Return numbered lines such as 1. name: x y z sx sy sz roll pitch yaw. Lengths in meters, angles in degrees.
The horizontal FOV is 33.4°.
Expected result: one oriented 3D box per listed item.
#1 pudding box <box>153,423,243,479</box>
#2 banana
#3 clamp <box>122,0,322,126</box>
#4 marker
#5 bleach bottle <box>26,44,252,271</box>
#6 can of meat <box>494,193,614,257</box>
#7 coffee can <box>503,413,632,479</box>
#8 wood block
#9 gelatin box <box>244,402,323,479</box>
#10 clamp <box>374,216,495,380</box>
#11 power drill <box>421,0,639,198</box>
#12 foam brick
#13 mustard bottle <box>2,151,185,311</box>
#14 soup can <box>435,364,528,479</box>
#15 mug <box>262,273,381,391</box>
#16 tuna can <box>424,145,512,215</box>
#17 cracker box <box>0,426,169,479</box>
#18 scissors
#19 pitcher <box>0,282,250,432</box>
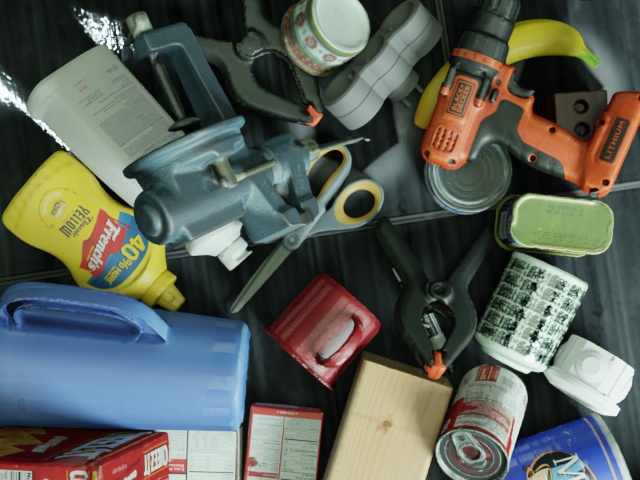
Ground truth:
1. pudding box: -0.124 0.238 1.067 0.090 0.039 0.113 2 92 2
2. banana: 0.179 -0.174 1.061 0.198 0.037 0.069 -20 89 1
3. clamp: -0.082 -0.189 1.064 0.164 0.036 0.210 -37 92 -5
4. marker: 0.107 0.079 1.072 0.020 0.020 0.121 -26 90 1
5. bleach bottle: -0.166 -0.068 1.044 0.251 0.068 0.102 49 58 -1
6. can of meat: 0.227 -0.015 1.037 0.102 0.084 0.057 6 90 1
7. coffee can: 0.219 0.238 1.028 0.140 0.103 0.103 -19 90 1
8. wood block: 0.054 0.223 1.038 0.091 0.090 0.206 18 90 2
9. gelatin box: -0.037 0.211 1.069 0.073 0.030 0.089 5 90 0
10. clamp: 0.102 0.048 1.032 0.120 0.039 0.171 9 57 7
11. power drill: 0.206 -0.133 1.004 0.188 0.057 0.184 22 96 13
12. foam brick: 0.254 -0.107 1.053 0.053 0.051 0.078 -4 90 1
13. mustard bottle: -0.213 0.005 1.058 0.191 0.058 0.096 39 85 0
14. soup can: 0.154 0.172 1.003 0.068 0.102 0.068 11 124 17
15. mug: 0.008 0.089 1.029 0.093 0.117 0.081 43 85 -18
16. tuna can: 0.148 -0.068 1.064 0.086 0.034 0.086 0 90 1
17. cracker box: -0.267 0.216 0.988 0.214 0.164 0.072 0 90 13
18. scissors: -0.007 0.001 1.075 0.096 0.016 0.202 25 91 1
19. pitcher: -0.190 0.115 1.018 0.242 0.149 0.145 5 90 -2
